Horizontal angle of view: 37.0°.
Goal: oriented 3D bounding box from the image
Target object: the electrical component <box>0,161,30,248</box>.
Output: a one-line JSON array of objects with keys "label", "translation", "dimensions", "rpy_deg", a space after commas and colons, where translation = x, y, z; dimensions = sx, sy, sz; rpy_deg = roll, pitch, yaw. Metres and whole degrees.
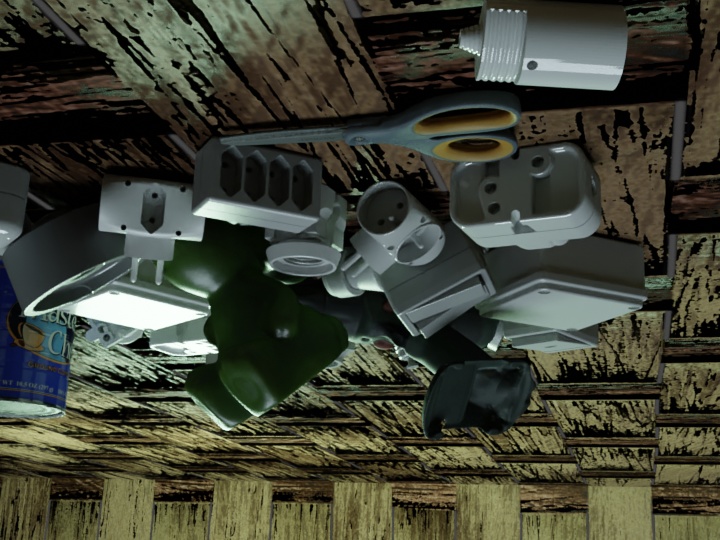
[{"label": "electrical component", "translation": [-0.298, -0.051, 0.792], "dimensions": [0.095, 0.059, 0.054], "rpy_deg": [14, 160, -32]}]

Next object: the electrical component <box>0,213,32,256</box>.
[{"label": "electrical component", "translation": [-0.289, -0.032, 0.879], "dimensions": [0.043, 0.043, 0.062], "rpy_deg": [2, 164, 2]}]

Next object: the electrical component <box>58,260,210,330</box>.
[{"label": "electrical component", "translation": [-0.206, 0.012, 0.987], "dimensions": [0.109, 0.056, 0.109], "rpy_deg": [17, 158, -40]}]

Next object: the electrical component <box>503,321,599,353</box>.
[{"label": "electrical component", "translation": [0.190, 0.050, 1.049], "dimensions": [0.062, 0.061, 0.096], "rpy_deg": [-13, 157, 40]}]

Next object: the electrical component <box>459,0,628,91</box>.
[{"label": "electrical component", "translation": [0.091, -0.116, 0.552], "dimensions": [0.081, 0.043, 0.043], "rpy_deg": [3, 163, -2]}]

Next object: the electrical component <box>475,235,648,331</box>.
[{"label": "electrical component", "translation": [0.171, 0.009, 0.927], "dimensions": [0.109, 0.056, 0.109], "rpy_deg": [10, 162, -23]}]

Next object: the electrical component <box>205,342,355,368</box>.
[{"label": "electrical component", "translation": [-0.090, 0.077, 1.178], "dimensions": [0.105, 0.060, 0.186], "rpy_deg": [10, 161, -24]}]

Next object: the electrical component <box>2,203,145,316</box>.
[{"label": "electrical component", "translation": [-0.231, -0.015, 0.858], "dimensions": [0.108, 0.060, 0.108], "rpy_deg": [-29, 176, -2]}]

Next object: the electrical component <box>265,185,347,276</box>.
[{"label": "electrical component", "translation": [-0.043, -0.029, 0.830], "dimensions": [0.058, 0.057, 0.078], "rpy_deg": [-6, 161, 25]}]

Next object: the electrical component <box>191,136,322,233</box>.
[{"label": "electrical component", "translation": [-0.080, -0.055, 0.772], "dimensions": [0.083, 0.047, 0.076], "rpy_deg": [10, 163, -25]}]

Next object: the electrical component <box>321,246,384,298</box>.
[{"label": "electrical component", "translation": [0.000, 0.000, 0.941], "dimensions": [0.055, 0.045, 0.045], "rpy_deg": [-9, 160, 34]}]

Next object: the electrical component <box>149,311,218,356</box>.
[{"label": "electrical component", "translation": [-0.166, 0.051, 1.105], "dimensions": [0.095, 0.059, 0.054], "rpy_deg": [-7, 160, 29]}]

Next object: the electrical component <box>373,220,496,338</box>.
[{"label": "electrical component", "translation": [0.069, 0.006, 0.879], "dimensions": [0.096, 0.061, 0.061], "rpy_deg": [-29, 154, 5]}]

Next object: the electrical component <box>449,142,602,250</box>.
[{"label": "electrical component", "translation": [0.117, -0.049, 0.749], "dimensions": [0.095, 0.053, 0.059], "rpy_deg": [-6, 161, 25]}]

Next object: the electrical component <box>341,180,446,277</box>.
[{"label": "electrical component", "translation": [0.019, -0.023, 0.826], "dimensions": [0.079, 0.044, 0.077], "rpy_deg": [-41, 151, 8]}]

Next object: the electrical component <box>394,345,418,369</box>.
[{"label": "electrical component", "translation": [0.045, 0.061, 1.089], "dimensions": [0.040, 0.078, 0.040], "rpy_deg": [-11, 161, -4]}]

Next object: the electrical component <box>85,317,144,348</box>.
[{"label": "electrical component", "translation": [-0.253, 0.054, 1.133], "dimensions": [0.066, 0.048, 0.055], "rpy_deg": [-31, 178, 0]}]

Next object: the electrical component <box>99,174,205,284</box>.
[{"label": "electrical component", "translation": [-0.158, -0.029, 0.812], "dimensions": [0.077, 0.079, 0.043], "rpy_deg": [6, -176, -11]}]
